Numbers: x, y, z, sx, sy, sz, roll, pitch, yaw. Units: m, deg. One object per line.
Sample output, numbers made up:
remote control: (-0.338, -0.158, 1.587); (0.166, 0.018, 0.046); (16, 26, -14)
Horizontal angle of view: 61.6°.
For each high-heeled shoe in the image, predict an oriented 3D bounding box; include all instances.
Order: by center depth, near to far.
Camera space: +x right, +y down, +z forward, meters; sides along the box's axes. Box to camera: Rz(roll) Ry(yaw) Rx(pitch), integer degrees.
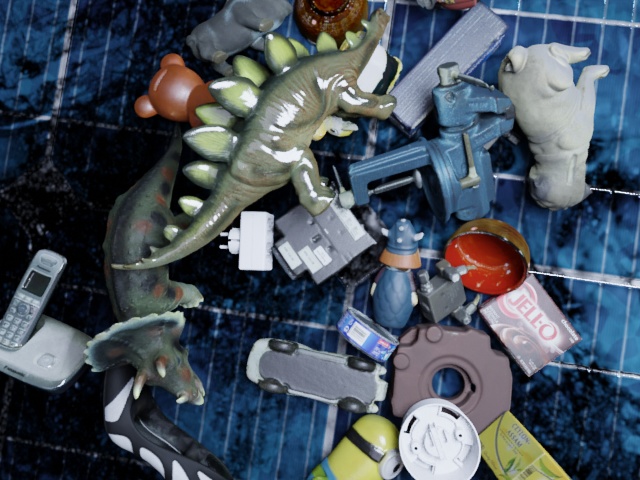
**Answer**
high-heeled shoe: (-0.216, 0.261, 0.767); (0.145, 0.086, 0.248); (-12, 92, 3)

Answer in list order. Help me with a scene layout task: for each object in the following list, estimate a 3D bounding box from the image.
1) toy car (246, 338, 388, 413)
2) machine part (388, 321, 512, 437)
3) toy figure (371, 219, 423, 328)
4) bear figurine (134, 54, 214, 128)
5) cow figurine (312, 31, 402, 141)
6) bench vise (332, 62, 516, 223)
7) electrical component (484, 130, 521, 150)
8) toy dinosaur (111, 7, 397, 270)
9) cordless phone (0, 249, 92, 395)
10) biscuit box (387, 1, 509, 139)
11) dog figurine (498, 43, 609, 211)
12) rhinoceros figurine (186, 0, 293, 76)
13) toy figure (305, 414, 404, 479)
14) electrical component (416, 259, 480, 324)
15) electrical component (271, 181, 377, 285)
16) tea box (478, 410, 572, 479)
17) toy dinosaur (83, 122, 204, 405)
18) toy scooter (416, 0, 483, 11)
toy car: (-0.004, 0.191, 0.765); (0.202, 0.056, 0.073); (12, 82, 4)
machine part: (0.179, 0.200, 0.747); (0.179, 0.056, 0.179); (0, 88, 4)
toy figure: (0.107, 0.045, 0.751); (0.064, 0.058, 0.154); (7, 100, -8)
bear figurine: (-0.158, -0.182, 0.782); (0.196, 0.131, 0.120); (21, 78, 26)
cow figurine: (0.047, -0.205, 0.776); (0.098, 0.068, 0.167); (28, 91, -19)
bench vise: (0.134, -0.107, 0.706); (0.241, 0.223, 0.129); (-18, 42, 2)
electrical component: (0.242, -0.159, 0.778); (0.094, 0.021, 0.063); (40, 91, 5)
toy dinosaur: (-0.061, -0.122, 0.673); (0.198, 0.105, 0.471); (37, 83, -16)
cordless phone: (-0.392, 0.117, 0.791); (0.147, 0.088, 0.184); (22, 84, 6)
biscuit box: (0.178, -0.242, 0.770); (0.063, 0.059, 0.202); (45, 92, 7)
dog figurine: (0.292, -0.141, 0.703); (0.172, 0.121, 0.190); (8, 85, -25)
rhinoceros figurine: (-0.110, -0.329, 0.799); (0.190, 0.073, 0.112); (-40, 74, 4)
toy figure: (0.039, 0.320, 0.741); (0.180, 0.082, 0.089); (-40, 85, 4)
electrical component: (0.177, 0.073, 0.736); (0.078, 0.045, 0.102); (-29, 121, -23)
electrical component: (-0.002, -0.002, 0.774); (0.134, 0.058, 0.115); (-33, 83, 3)
tea box: (0.284, 0.314, 0.686); (0.068, 0.098, 0.169); (-41, 106, 2)
toy dinosaur: (-0.235, 0.021, 0.727); (0.131, 0.192, 0.404); (-5, 88, 3)
toy scooter: (0.166, -0.377, 0.755); (0.135, 0.075, 0.184); (-12, 50, 17)
